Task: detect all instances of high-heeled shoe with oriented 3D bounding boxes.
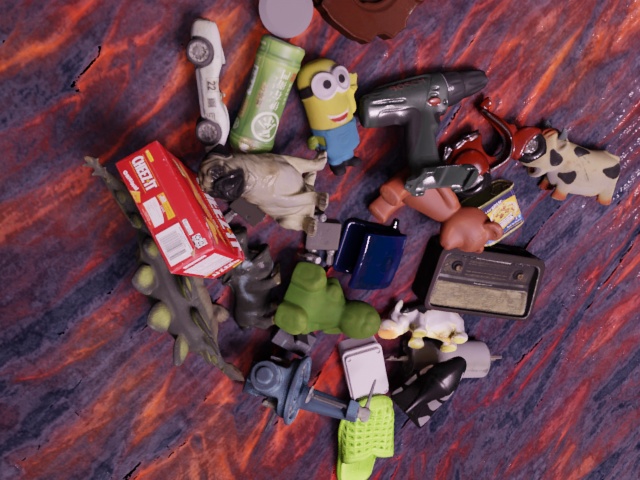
[{"bbox_3d":[0.216,0.285,1.040,0.145,0.248,0.086,-42,73,-4],"label":"high-heeled shoe"}]

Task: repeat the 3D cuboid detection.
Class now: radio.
[{"bbox_3d":[0.305,0.072,1.027,0.230,0.073,0.131,8,107,-16],"label":"radio"}]

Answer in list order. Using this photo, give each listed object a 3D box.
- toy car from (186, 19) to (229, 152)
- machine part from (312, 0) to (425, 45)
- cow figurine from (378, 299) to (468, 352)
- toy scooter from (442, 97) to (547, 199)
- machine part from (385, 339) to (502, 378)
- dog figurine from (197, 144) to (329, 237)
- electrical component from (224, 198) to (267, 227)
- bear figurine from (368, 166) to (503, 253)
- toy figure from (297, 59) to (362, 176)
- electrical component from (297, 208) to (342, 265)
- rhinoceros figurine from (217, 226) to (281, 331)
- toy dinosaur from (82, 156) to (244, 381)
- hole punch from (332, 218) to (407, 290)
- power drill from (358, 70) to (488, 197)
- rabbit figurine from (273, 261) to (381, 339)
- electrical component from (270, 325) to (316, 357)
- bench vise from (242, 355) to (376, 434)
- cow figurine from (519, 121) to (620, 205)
[{"bbox_3d":[-0.167,-0.226,0.813,0.056,0.074,0.201,-6,111,-9],"label":"toy car"},{"bbox_3d":[0.076,-0.390,0.815,0.179,0.056,0.179,-4,111,-9],"label":"machine part"},{"bbox_3d":[0.191,0.154,1.031,0.167,0.098,0.068,10,140,-8],"label":"cow figurine"},{"bbox_3d":[0.284,-0.164,0.933,0.184,0.075,0.135,-31,93,13],"label":"toy scooter"},{"bbox_3d":[0.248,0.238,1.077,0.243,0.079,0.079,2,110,-13],"label":"machine part"},{"bbox_3d":[-0.096,-0.077,0.841,0.191,0.121,0.172,4,146,-12],"label":"dog figurine"},{"bbox_3d":[-0.119,-0.055,0.917,0.094,0.021,0.063,-44,113,6],"label":"electrical component"},{"bbox_3d":[0.198,-0.038,0.914,0.132,0.120,0.196,-38,84,-18],"label":"bear figurine"},{"bbox_3d":[0.014,-0.196,0.861,0.082,0.089,0.179,-45,132,-39],"label":"toy figure"},{"bbox_3d":[-0.001,-0.004,0.949,0.078,0.045,0.102,10,108,-14],"label":"electrical component"},{"bbox_3d":[-0.123,0.068,0.941,0.112,0.073,0.190,-3,113,0],"label":"rhinoceros figurine"},{"bbox_3d":[-0.231,0.066,0.844,0.105,0.199,0.470,-28,115,-4],"label":"toy dinosaur"},{"bbox_3d":[0.097,0.031,0.962,0.116,0.092,0.142,11,104,-20],"label":"hole punch"},{"bbox_3d":[0.186,-0.179,0.856,0.232,0.086,0.207,-8,73,-7],"label":"power drill"},{"bbox_3d":[0.020,0.129,0.936,0.170,0.159,0.121,23,78,7],"label":"rabbit figurine"},{"bbox_3d":[-0.047,0.172,0.966,0.075,0.119,0.047,30,103,-23],"label":"electrical component"},{"bbox_3d":[-0.028,0.277,0.954,0.241,0.129,0.223,14,148,13],"label":"bench vise"},{"bbox_3d":[0.454,-0.140,0.976,0.195,0.086,0.127,7,115,-12],"label":"cow figurine"}]
